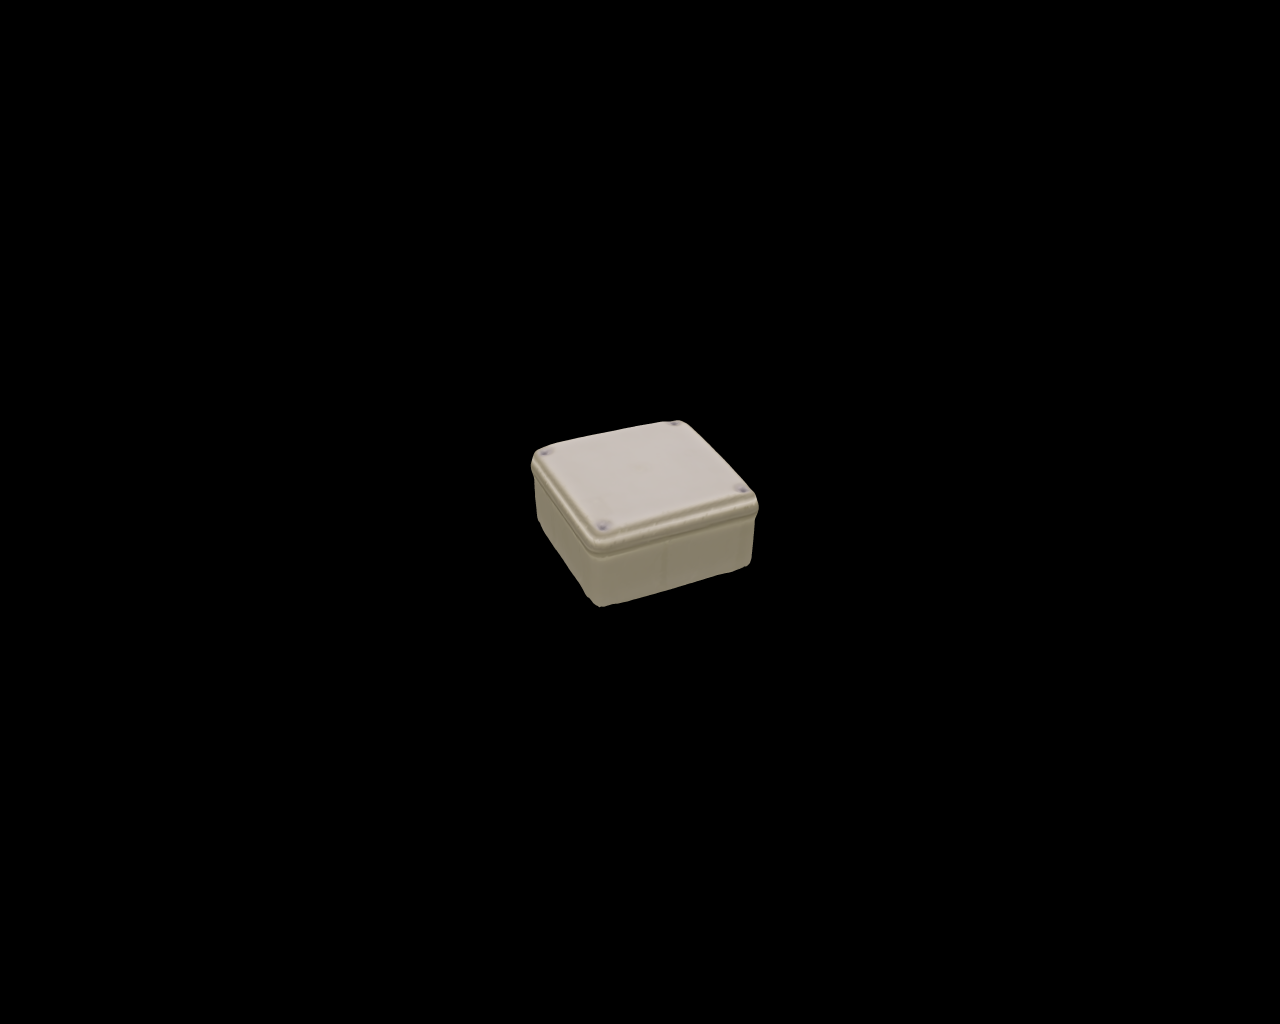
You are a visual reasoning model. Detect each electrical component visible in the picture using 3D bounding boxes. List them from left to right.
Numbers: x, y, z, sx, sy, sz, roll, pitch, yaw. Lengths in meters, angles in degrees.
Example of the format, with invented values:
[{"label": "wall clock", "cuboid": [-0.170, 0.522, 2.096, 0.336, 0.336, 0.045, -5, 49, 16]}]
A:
[{"label": "electrical component", "cuboid": [0.001, -0.003, 0.650, 0.109, 0.056, 0.109, -14, 36, -20]}]
